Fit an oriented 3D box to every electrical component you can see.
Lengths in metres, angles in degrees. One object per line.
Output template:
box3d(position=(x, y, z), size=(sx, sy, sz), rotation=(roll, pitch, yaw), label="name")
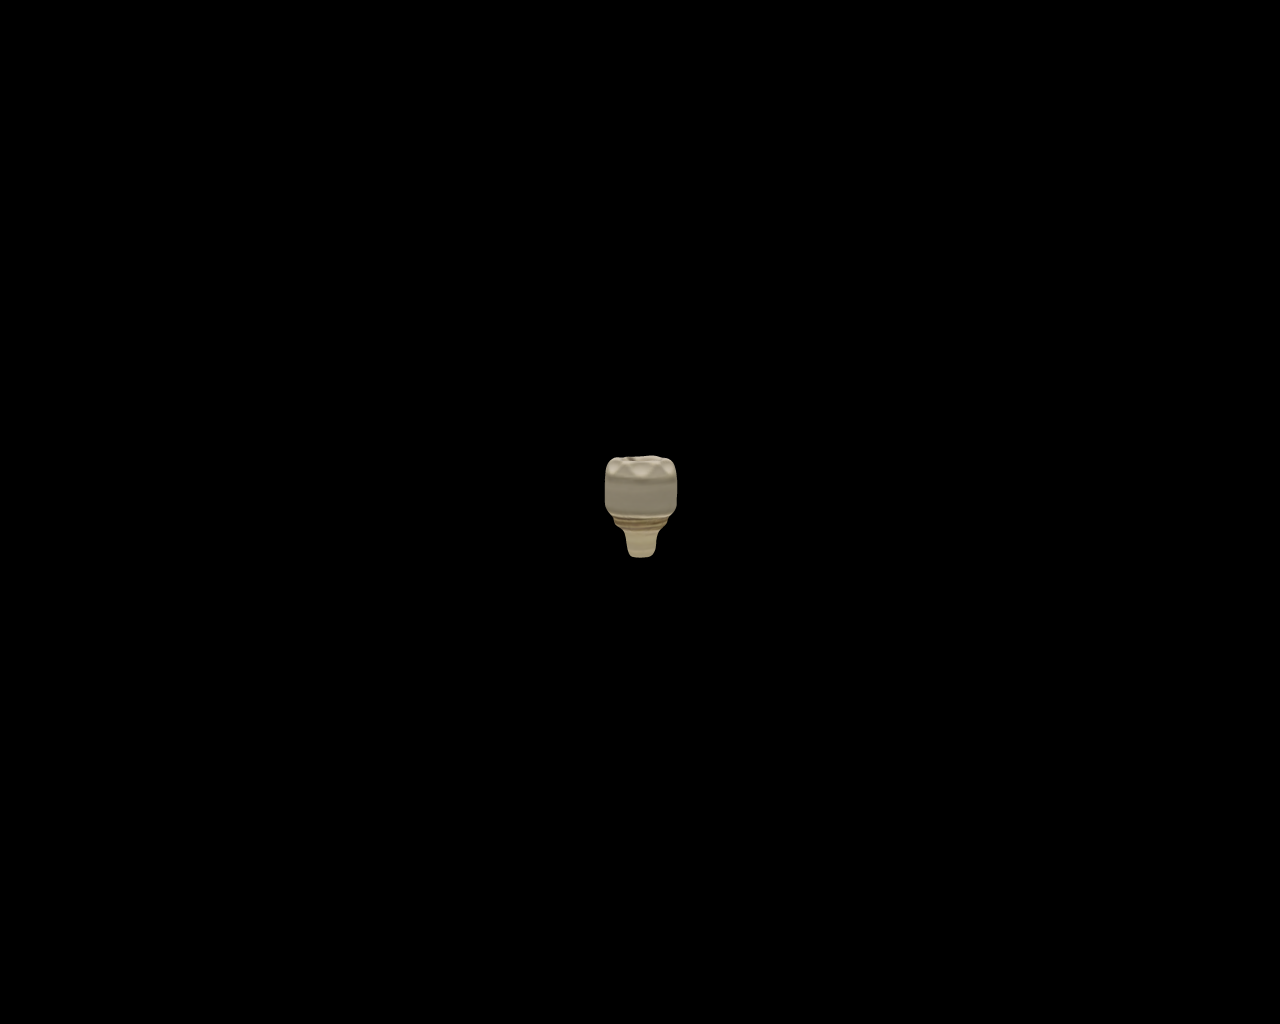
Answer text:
box3d(position=(0.001, -0.003, 0.650), size=(0.043, 0.062, 0.043), rotation=(0, 9, 0), label="electrical component")
